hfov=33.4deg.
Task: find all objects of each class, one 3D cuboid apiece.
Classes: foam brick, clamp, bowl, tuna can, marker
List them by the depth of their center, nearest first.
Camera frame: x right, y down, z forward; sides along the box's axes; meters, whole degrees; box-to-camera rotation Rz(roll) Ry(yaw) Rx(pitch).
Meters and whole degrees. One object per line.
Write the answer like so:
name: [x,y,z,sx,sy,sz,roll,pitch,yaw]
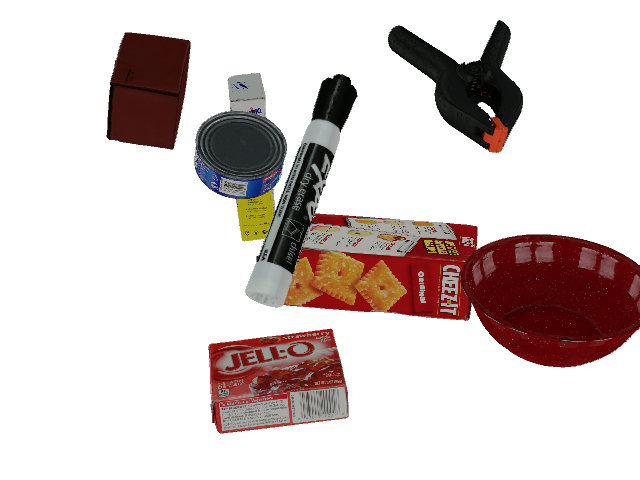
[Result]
marker: [-0.007,-0.026,0.510,0.020,0.121,0.020,17,-19,6]
foam brick: [-0.131,-0.116,0.814,0.053,0.051,0.078,8,40,-5]
bowl: [0.196,0.057,0.895,0.162,0.055,0.162,1,31,-1]
clamp: [0.127,-0.148,0.979,0.120,0.039,0.171,-3,45,-1]
tuna can: [-0.076,-0.080,1.008,0.086,0.086,0.034,0,-37,-12]

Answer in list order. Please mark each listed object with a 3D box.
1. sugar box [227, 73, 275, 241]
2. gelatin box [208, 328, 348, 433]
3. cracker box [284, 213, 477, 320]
sugar box: [-0.081,-0.098,1.250,0.048,0.176,0.093,-7,26,-4]
gelatin box: [-0.030,0.093,0.717,0.089,0.030,0.073,-6,26,-4]
cracker box: [0.058,0.026,1.143,0.214,0.072,0.164,5,15,8]
